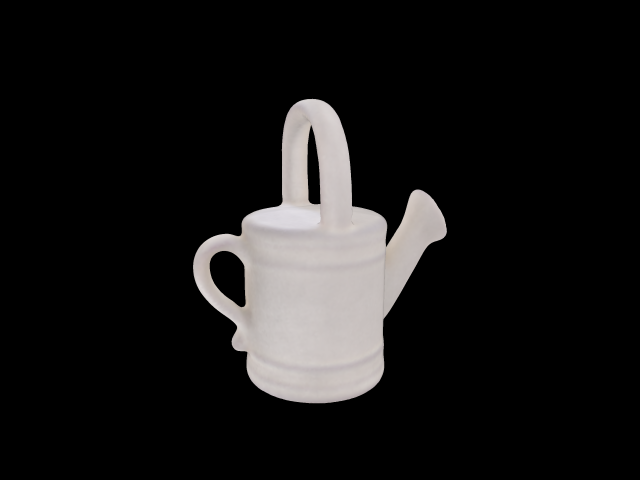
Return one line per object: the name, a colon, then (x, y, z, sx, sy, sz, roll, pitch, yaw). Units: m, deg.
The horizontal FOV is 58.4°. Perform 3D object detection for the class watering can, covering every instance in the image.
watering can: (0.003, 0.001, 0.402, 0.173, 0.194, 0.100, -12, 18, -39)
